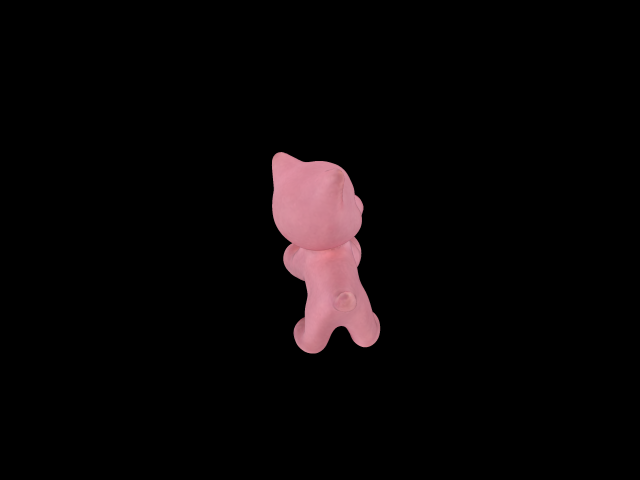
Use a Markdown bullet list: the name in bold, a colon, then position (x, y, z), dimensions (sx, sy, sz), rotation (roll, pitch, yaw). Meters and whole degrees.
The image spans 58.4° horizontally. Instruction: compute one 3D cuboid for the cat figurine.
- **cat figurine**: position (0.004, 0.001, 0.400), dimensions (0.067, 0.118, 0.127), rotation (-11, 60, -6)
